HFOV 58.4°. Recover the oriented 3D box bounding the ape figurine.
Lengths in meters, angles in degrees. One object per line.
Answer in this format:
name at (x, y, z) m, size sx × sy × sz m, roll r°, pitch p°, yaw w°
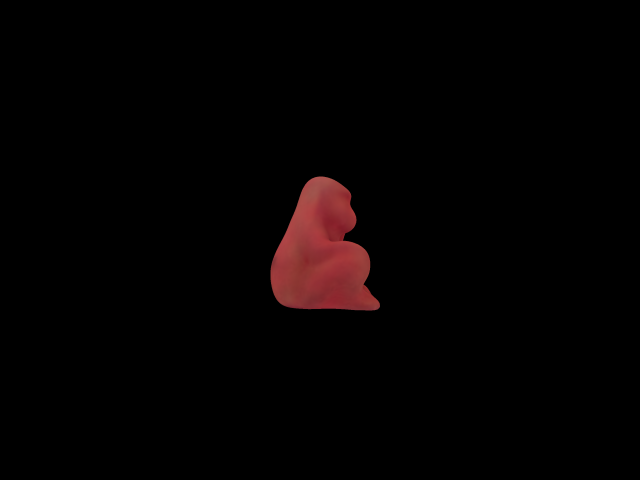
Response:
ape figurine at (0.004, 0.001, 0.400) m, size 0.076 × 0.092 × 0.078 m, roll 0°, pitch 0°, yaw 5°
